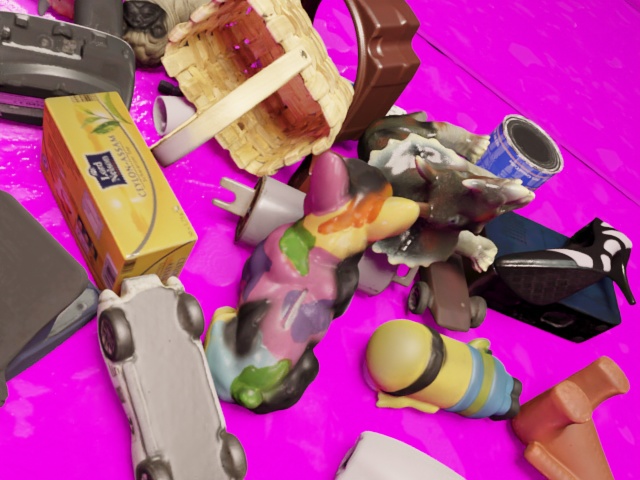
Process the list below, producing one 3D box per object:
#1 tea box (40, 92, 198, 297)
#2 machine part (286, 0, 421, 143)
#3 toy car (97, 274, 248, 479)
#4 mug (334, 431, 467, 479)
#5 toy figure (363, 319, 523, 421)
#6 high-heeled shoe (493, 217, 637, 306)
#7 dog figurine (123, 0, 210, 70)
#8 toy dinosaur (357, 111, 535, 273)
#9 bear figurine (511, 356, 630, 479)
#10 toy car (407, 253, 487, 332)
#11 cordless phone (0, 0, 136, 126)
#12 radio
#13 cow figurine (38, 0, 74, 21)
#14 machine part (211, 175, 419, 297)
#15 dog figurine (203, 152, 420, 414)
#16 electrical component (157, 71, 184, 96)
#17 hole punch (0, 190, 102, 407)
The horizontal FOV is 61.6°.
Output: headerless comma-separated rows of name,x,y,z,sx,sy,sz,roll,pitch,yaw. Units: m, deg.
tea box,-0.186,-0.037,0.482,0.068,0.098,0.170,-18,70,-38
machine part,0.015,-0.242,0.687,0.087,0.201,0.201,-23,72,-38
toy car,-0.116,0.123,0.416,0.073,0.056,0.201,-11,77,-38
mug,0.072,0.212,0.471,0.107,0.080,0.109,33,21,6
toy figure,0.129,0.134,0.554,0.180,0.089,0.082,22,41,-14
high-heeled shoe,0.300,0.006,0.666,0.248,0.086,0.145,15,48,-25
dog figurine,-0.177,-0.287,0.689,0.172,0.121,0.190,4,70,-26
toy dinosaur,0.109,-0.089,0.634,0.192,0.131,0.405,20,25,-22
bear figurine,0.290,0.241,0.549,0.120,0.132,0.196,-10,57,-33
toy car,0.147,0.030,0.667,0.089,0.053,0.202,16,46,-15
cordless phone,-0.259,-0.206,0.533,0.146,0.089,0.184,3,75,-31
radio,0.295,0.047,0.735,0.229,0.073,0.131,21,50,-15
cow figurine,-0.289,-0.339,0.644,0.085,0.127,0.195,11,38,-26
machine part,-0.001,-0.002,0.584,0.243,0.079,0.079,24,48,-16
dog figurine,-0.010,0.031,0.457,0.108,0.219,0.191,31,46,-4
electrical component,-0.149,-0.184,0.666,0.094,0.021,0.063,21,49,-18
hole punch,-0.241,0.040,0.411,0.142,0.092,0.116,45,76,2
